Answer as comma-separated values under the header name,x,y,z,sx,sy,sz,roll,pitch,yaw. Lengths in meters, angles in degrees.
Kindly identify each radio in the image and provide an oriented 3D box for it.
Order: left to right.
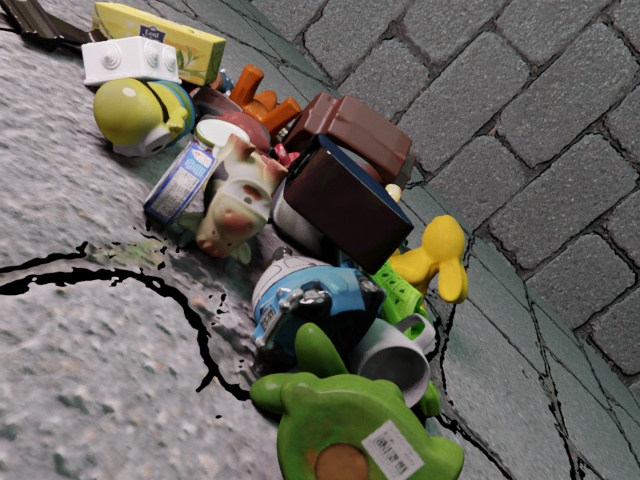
name,x,y,z,sx,sy,sz,roll,pitch,yaw
radio,0.027,-0.055,0.644,0.131,0.073,0.230,39,10,-12

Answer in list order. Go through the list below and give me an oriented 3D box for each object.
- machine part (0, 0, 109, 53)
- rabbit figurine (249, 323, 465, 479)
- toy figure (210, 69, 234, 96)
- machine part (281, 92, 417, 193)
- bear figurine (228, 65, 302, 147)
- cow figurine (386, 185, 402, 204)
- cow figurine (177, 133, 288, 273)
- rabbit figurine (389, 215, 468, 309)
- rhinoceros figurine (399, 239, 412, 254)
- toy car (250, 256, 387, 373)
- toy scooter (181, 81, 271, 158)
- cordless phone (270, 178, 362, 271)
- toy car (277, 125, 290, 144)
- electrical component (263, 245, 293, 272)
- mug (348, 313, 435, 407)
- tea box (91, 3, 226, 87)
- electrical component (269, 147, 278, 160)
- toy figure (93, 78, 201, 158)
name,x,y,z,sx,sy,sz,roll,pitch,yaw
machine part,-0.326,-0.261,0.677,0.084,0.039,0.139,45,19,17
rabbit figurine,0.016,0.155,0.439,0.159,0.121,0.170,41,-1,10
toy figure,-0.213,-0.301,0.977,0.058,0.064,0.154,11,-1,23
machine part,0.044,-0.145,0.908,0.201,0.087,0.201,30,-20,-15
bear figurine,-0.103,-0.230,0.947,0.120,0.132,0.196,41,21,-10
cow figurine,0.057,-0.057,0.874,0.098,0.167,0.068,34,54,-12
cow figurine,-0.098,-0.046,0.597,0.085,0.127,0.195,31,6,-19
rabbit figurine,0.173,0.041,0.886,0.162,0.173,0.121,49,13,25
rhinoceros figurine,0.121,-0.004,1.031,0.190,0.073,0.112,39,17,-17
toy car,-0.015,0.067,0.545,0.103,0.109,0.161,42,22,32
toy scooter,-0.159,-0.175,0.794,0.184,0.075,0.135,43,19,2
cordless phone,-0.002,-0.003,0.750,0.146,0.089,0.184,36,24,-27
toy car,-0.070,-0.213,1.099,0.201,0.056,0.073,40,18,-13
electrical component,-0.020,0.046,0.637,0.102,0.045,0.078,38,10,-19
mug,0.077,0.124,0.611,0.080,0.109,0.107,37,5,-16
tea box,-0.233,-0.286,0.786,0.170,0.068,0.098,16,22,-6
electrical component,-0.031,-0.155,1.033,0.119,0.075,0.048,44,16,-12
toy figure,-0.201,-0.148,0.632,0.089,0.082,0.180,45,19,-13
